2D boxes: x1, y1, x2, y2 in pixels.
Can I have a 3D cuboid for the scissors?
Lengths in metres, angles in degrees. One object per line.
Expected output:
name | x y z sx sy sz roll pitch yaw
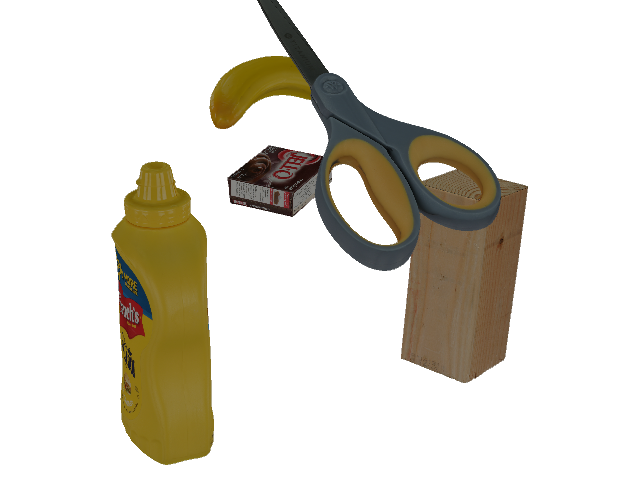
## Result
scissors | 0.026 -0.067 0.528 0.096 0.202 0.016 -2 -40 -13

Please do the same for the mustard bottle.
mustard bottle | -0.102 0.042 0.690 0.058 0.192 0.096 -8 26 -21

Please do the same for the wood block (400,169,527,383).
wood block | 0.156 0.037 1.169 0.090 0.206 0.090 18 24 35

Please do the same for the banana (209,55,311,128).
banana | -0.047 -0.142 0.994 0.070 0.037 0.197 42 33 21

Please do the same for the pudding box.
pudding box | -0.048 -0.074 1.306 0.090 0.039 0.113 12 33 23
